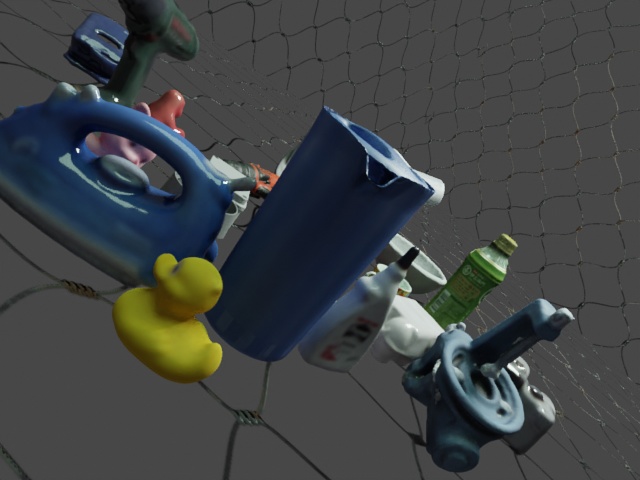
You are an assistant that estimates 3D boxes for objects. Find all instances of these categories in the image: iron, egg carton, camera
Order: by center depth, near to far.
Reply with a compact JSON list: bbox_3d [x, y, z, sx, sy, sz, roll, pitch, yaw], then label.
[{"bbox_3d":[-0.193,-0.066,0.540,0.259,0.141,0.118,34,15,-13],"label":"iron"},{"bbox_3d":[0.116,0.131,0.818,0.151,0.069,0.107,20,23,-50],"label":"egg carton"},{"bbox_3d":[0.286,0.224,0.874,0.143,0.100,0.137,41,15,12],"label":"camera"}]

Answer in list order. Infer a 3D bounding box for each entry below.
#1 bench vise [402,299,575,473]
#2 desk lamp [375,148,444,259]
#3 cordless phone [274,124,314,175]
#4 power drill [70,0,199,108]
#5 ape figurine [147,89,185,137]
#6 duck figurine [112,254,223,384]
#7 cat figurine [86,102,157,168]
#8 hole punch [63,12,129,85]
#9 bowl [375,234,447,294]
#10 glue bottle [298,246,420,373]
[{"bbox_3d":[0.186,0.134,0.678,0.122,0.219,0.207,30,17,-27],"label":"bench vise"},{"bbox_3d":[0.150,-0.071,1.217,0.204,0.213,0.117,31,16,-24],"label":"desk lamp"},{"bbox_3d":[0.005,-0.161,1.202,0.148,0.185,0.094,36,15,-7],"label":"cordless phone"},{"bbox_3d":[-0.279,-0.282,0.853,0.075,0.208,0.230,41,15,11],"label":"power drill"},{"bbox_3d":[-0.243,-0.192,0.896,0.077,0.092,0.076,45,16,24],"label":"ape figurine"},{"bbox_3d":[-0.111,0.057,0.471,0.104,0.086,0.078,43,16,20],"label":"duck figurine"},{"bbox_3d":[-0.234,-0.111,0.627,0.128,0.117,0.067,28,18,-34],"label":"cat figurine"},{"bbox_3d":[-0.377,-0.334,1.007,0.109,0.091,0.101,31,16,-24],"label":"hole punch"},{"bbox_3d":[0.167,0.056,1.152,0.168,0.074,0.167,35,15,-11],"label":"bowl"},{"bbox_3d":[0.052,0.073,0.636,0.078,0.173,0.037,24,20,-43],"label":"glue bottle"}]
